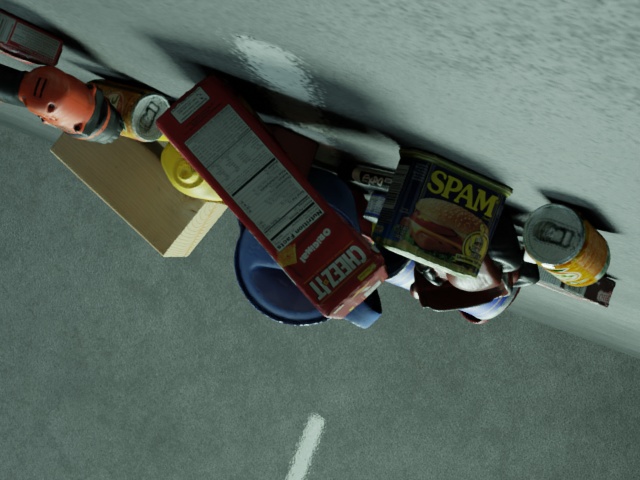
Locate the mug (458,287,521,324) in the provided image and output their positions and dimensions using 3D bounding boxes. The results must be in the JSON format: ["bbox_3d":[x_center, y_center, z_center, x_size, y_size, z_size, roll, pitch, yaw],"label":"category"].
[{"bbox_3d":[0.197,0.048,1.341,0.093,0.117,0.082,-17,-152,-37],"label":"mug"}]

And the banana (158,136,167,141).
[{"bbox_3d":[-0.157,-0.131,1.193,0.069,0.037,0.198,-10,-169,-18],"label":"banana"}]

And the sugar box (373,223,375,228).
[{"bbox_3d":[0.037,-0.007,1.510,0.093,0.048,0.176,18,-164,14],"label":"sugar box"}]

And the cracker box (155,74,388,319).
[{"bbox_3d":[-0.033,-0.033,0.921,0.214,0.072,0.164,48,-179,7],"label":"cracker box"}]

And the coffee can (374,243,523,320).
[{"bbox_3d":[0.144,0.020,1.207,0.140,0.103,0.103,22,177,-22],"label":"coffee can"}]

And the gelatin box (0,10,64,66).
[{"bbox_3d":[-0.294,-0.192,0.997,0.089,0.030,0.073,23,177,-36],"label":"gelatin box"}]

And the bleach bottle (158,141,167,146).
[{"bbox_3d":[-0.209,-0.121,1.480,0.251,0.068,0.102,23,176,-2],"label":"bleach bottle"}]

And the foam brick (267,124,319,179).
[{"bbox_3d":[-0.048,-0.084,1.075,0.051,0.053,0.078,22,177,-30],"label":"foam brick"}]

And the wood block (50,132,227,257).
[{"bbox_3d":[-0.231,-0.080,1.370,0.206,0.091,0.090,41,-172,11],"label":"wood block"}]

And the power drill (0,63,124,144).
[{"bbox_3d":[-0.295,-0.145,1.036,0.188,0.057,0.184,15,175,9],"label":"power drill"}]

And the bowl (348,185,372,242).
[{"bbox_3d":[0.004,-0.049,1.369,0.162,0.055,0.162,20,178,1],"label":"bowl"}]

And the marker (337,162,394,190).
[{"bbox_3d":[0.059,-0.062,1.084,0.020,0.020,0.121,22,177,-40],"label":"marker"}]

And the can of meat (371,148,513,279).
[{"bbox_3d":[0.101,-0.021,0.906,0.102,0.084,0.058,21,178,-24],"label":"can of meat"}]

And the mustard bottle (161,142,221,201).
[{"bbox_3d":[-0.142,-0.087,1.283,0.096,0.058,0.191,37,-171,0],"label":"mustard bottle"}]

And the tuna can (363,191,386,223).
[{"bbox_3d":[0.098,-0.029,1.299,0.086,0.034,0.086,20,178,1],"label":"tuna can"}]

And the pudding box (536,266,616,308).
[{"bbox_3d":[0.289,0.044,1.284,0.090,0.039,0.113,19,177,45],"label":"pudding box"}]

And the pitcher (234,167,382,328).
[{"bbox_3d":[-0.008,0.001,1.168,0.145,0.149,0.242,-2,-166,3],"label":"pitcher"}]
